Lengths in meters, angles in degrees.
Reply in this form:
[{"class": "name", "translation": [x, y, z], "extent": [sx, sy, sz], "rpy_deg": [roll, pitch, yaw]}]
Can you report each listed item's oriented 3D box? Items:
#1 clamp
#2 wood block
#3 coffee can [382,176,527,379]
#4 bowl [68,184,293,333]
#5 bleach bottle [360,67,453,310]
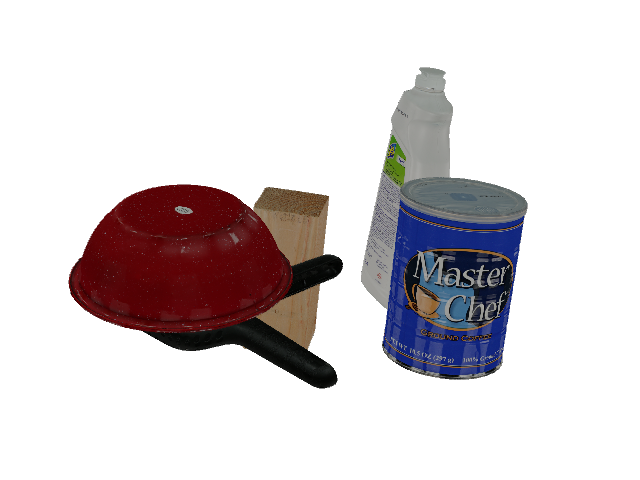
[{"class": "clamp", "translation": [-0.078, 0.070, 0.958], "extent": [0.210, 0.036, 0.164], "rpy_deg": [-1, 37, -5]}, {"class": "wood block", "translation": [-0.048, 0.042, 1.450], "extent": [0.090, 0.206, 0.090], "rpy_deg": [9, 22, 6]}, {"class": "coffee can", "translation": [0.109, 0.029, 0.879], "extent": [0.103, 0.140, 0.103], "rpy_deg": [5, 19, -2]}, {"class": "bowl", "translation": [-0.099, 0.003, 0.763], "extent": [0.162, 0.055, 0.162], "rpy_deg": [2, 26, -1]}, {"class": "bleach bottle", "translation": [0.101, -0.055, 1.133], "extent": [0.068, 0.251, 0.103], "rpy_deg": [-1, 23, -23]}]
